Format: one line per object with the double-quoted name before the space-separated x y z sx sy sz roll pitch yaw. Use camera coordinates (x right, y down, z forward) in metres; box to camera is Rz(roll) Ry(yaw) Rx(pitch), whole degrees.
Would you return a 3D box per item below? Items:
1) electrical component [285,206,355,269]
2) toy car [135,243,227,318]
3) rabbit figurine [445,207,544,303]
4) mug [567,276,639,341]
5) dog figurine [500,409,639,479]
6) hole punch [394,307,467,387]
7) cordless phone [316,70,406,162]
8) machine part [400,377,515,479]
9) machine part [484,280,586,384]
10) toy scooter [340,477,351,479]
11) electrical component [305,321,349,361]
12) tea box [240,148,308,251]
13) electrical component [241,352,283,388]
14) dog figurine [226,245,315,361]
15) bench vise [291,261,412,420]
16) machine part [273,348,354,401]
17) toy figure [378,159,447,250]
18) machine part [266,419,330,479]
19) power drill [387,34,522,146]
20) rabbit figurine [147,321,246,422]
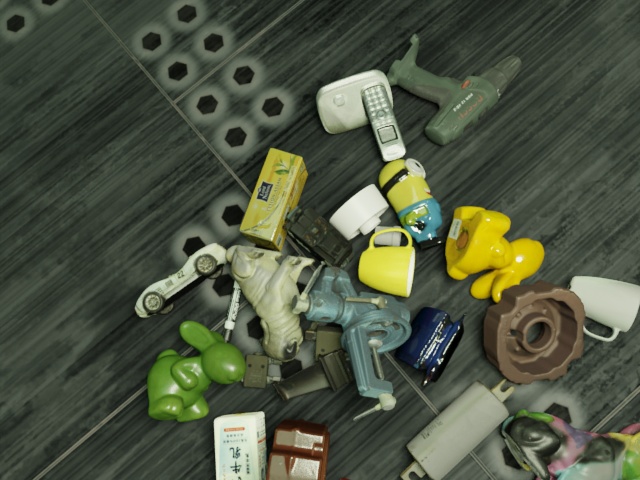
"electrical component" -0.002 -0.003 0.982 0.134 0.115 0.058 40 81 11
"toy car" -0.258 0.078 1.009 0.202 0.073 0.056 -36 80 -3
"rabbit figurine" 0.316 0.030 0.942 0.173 0.122 0.162 12 87 -19
"mug" 0.481 0.114 0.930 0.107 0.080 0.109 20 86 21
"dog figurine" 0.432 0.332 0.868 0.219 0.108 0.191 -27 73 -6
"hole punch" 0.187 0.174 0.926 0.092 0.115 0.142 32 82 20
"cordless phone" 0.081 -0.225 1.045 0.147 0.088 0.184 -18 80 1
"machine part" 0.230 0.319 0.902 0.243 0.079 0.079 -40 76 -4
"machine part" 0.359 0.154 0.903 0.179 0.056 0.179 -3 101 -13
"toy scooter" 0.086 0.461 0.883 0.184 0.075 0.135 -5 82 8
"electrical component" 0.024 0.180 0.975 0.102 0.045 0.078 -1 105 8
"tea box" -0.084 -0.074 1.016 0.068 0.098 0.169 16 78 8
"electrical component" -0.116 0.237 0.983 0.094 0.021 0.063 2 77 4
"dog figurine" -0.104 0.113 0.974 0.173 0.121 0.190 12 90 28
"bench vise" 0.064 0.158 0.876 0.129 0.223 0.241 -44 41 33
"machine part" -0.014 0.245 0.950 0.139 0.039 0.084 -20 112 1
"toy figure" 0.172 -0.067 0.997 0.089 0.082 0.180 -18 79 -3
"machine part" -0.036 0.394 0.847 0.087 0.201 0.201 5 77 4
"power drill" 0.250 -0.313 1.055 0.207 0.086 0.232 37 85 5
"rabbit figurine" -0.204 0.227 0.950 0.170 0.121 0.159 -24 54 15
